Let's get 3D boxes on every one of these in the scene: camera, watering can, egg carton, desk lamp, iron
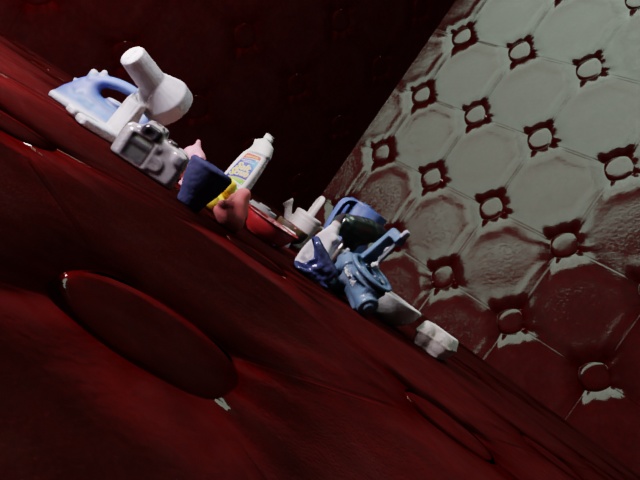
[{"bbox_3d":[-0.342,-0.188,1.204,0.143,0.101,0.136,34,2,-10],"label":"camera"},{"bbox_3d":[-0.051,-0.073,1.953,0.173,0.194,0.100,34,2,-29],"label":"watering can"},{"bbox_3d":[0.308,0.269,1.522,0.107,0.069,0.151,36,2,24],"label":"egg carton"},{"bbox_3d":[-0.420,-0.316,1.306,0.117,0.213,0.204,36,2,36],"label":"desk lamp"},{"bbox_3d":[-0.506,-0.335,1.402,0.259,0.141,0.118,34,2,-21],"label":"iron"}]

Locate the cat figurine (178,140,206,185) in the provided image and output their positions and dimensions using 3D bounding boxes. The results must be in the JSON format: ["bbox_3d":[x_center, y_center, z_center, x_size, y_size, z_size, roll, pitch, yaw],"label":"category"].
[{"bbox_3d":[-0.314,-0.187,1.390,0.067,0.117,0.127,34,2,-8],"label":"cat figurine"}]

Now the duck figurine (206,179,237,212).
[{"bbox_3d":[-0.230,-0.106,1.334,0.077,0.086,0.105,35,2,7],"label":"duck figurine"}]

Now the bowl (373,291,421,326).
[{"bbox_3d":[0.180,0.177,1.512,0.167,0.074,0.167,35,2,-1],"label":"bowl"}]

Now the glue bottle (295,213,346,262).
[{"bbox_3d":[0.013,0.005,1.429,0.078,0.173,0.037,36,2,31],"label":"glue bottle"}]

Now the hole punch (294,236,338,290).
[{"bbox_3d":[0.002,0.051,1.337,0.101,0.091,0.108,34,2,-9],"label":"hole punch"}]

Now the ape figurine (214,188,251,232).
[{"bbox_3d":[-0.176,-0.067,1.198,0.078,0.092,0.076,34,2,-27],"label":"ape figurine"}]

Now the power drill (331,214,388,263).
[{"bbox_3d":[0.079,0.025,1.543,0.075,0.208,0.230,36,2,34],"label":"power drill"}]

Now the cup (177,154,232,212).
[{"bbox_3d":[-0.229,-0.103,1.123,0.091,0.095,0.118,35,2,14],"label":"cup"}]

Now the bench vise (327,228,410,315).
[{"bbox_3d":[0.108,0.046,1.356,0.206,0.219,0.122,36,2,39],"label":"bench vise"}]
